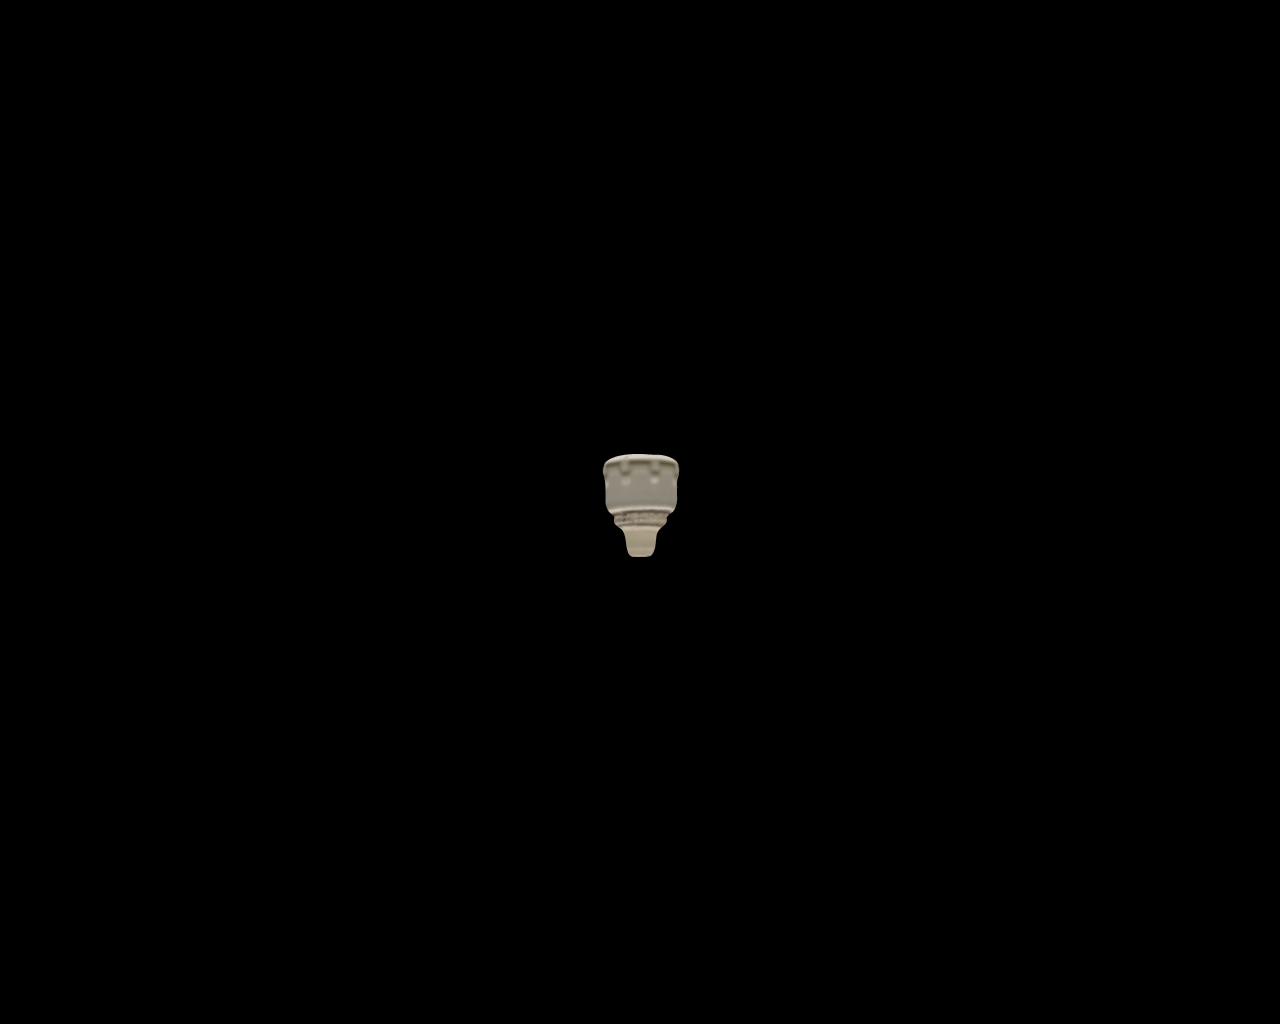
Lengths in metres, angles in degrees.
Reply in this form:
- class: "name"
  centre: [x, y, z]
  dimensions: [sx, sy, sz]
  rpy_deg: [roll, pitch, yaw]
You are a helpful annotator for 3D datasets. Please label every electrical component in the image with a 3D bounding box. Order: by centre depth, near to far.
- class: "electrical component"
  centre: [0.001, -0.003, 0.650]
  dimensions: [0.048, 0.062, 0.048]
  rpy_deg: [0, -7, 0]
